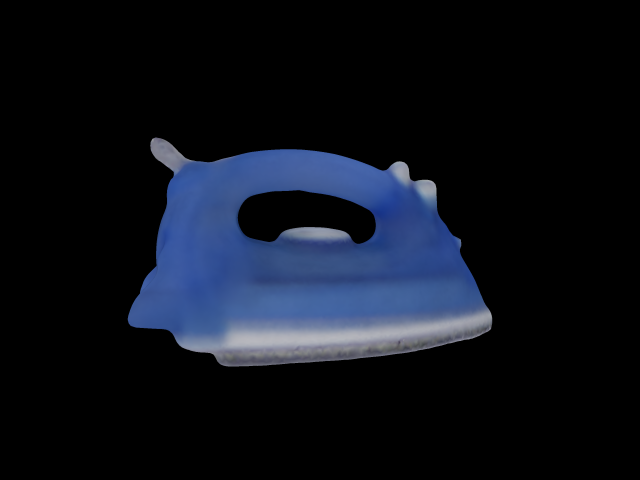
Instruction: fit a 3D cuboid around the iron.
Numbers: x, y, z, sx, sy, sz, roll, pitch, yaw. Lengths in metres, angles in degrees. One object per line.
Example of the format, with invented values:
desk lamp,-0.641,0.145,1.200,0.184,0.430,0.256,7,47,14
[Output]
iron,0.004,0.001,0.400,0.259,0.141,0.118,-2,7,-13
